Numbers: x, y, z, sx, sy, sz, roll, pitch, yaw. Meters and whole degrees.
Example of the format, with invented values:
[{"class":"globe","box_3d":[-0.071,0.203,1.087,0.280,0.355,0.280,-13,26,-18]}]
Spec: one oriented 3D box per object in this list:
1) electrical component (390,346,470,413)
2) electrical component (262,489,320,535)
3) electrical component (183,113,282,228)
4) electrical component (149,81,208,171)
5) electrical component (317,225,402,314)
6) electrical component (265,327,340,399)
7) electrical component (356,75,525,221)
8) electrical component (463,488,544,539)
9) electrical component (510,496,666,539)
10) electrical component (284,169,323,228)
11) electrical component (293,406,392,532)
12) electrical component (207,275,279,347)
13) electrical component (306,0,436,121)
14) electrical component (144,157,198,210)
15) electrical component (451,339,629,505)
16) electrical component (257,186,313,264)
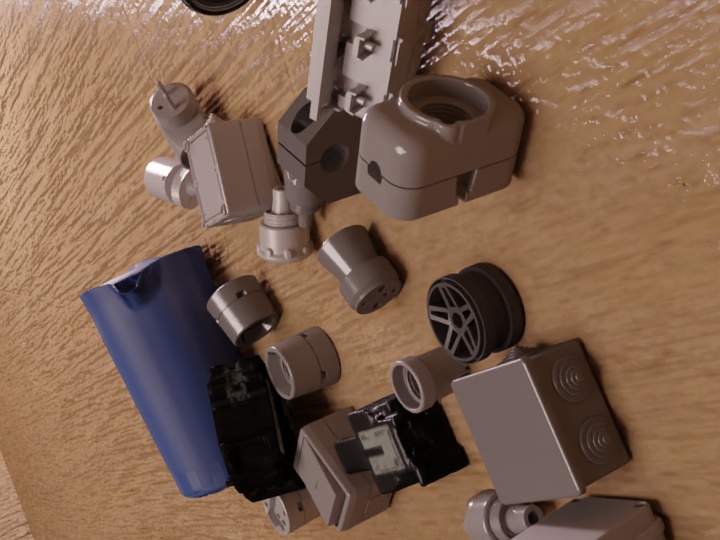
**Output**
[{"class":"electrical component","box_3d":[0.052,0.077,0.779,0.040,0.046,0.040,37,137,44]},{"class":"electrical component","box_3d":[-0.065,0.227,1.067,0.055,0.047,0.055,38,138,44]},{"class":"electrical component","box_3d":[-0.110,-0.091,0.937,0.062,0.061,0.096,-19,83,61]},{"class":"electrical component","box_3d":[-0.165,-0.141,0.980,0.077,0.043,0.079,57,177,32]},{"class":"electrical component","box_3d":[0.000,0.000,0.819,0.055,0.045,0.045,55,148,24]},{"class":"electrical component","box_3d":[-0.052,0.084,0.957,0.055,0.047,0.055,37,137,44]},{"class":"electrical component","box_3d":[0.048,-0.076,0.638,0.054,0.095,0.059,45,142,37]},{"class":"electrical component","box_3d":[0.104,0.175,0.755,0.062,0.043,0.043,-26,85,60]},{"class":"electrical component","box_3d":[0.128,0.188,0.652,0.078,0.113,0.057,-16,97,61]},{"class":"electrical component","box_3d":[-0.044,-0.061,0.866,0.035,0.035,0.061,43,144,38]},{"class":"electrical component","box_3d":[-0.020,0.171,0.942,0.096,0.061,0.061,50,145,31]},{"class":"electrical component","box_3d":[-0.110,0.040,1.020,0.047,0.055,0.055,54,147,20]},{"class":"electrical component","box_3d":[0.009,-0.157,0.684,0.063,0.079,0.121,29,135,20]},{"class":"electrical component","box_3d":[-0.178,-0.086,1.066,0.081,0.043,0.043,20,125,53]},{"class":"electrical component","box_3d":[0.114,0.096,0.683,0.100,0.048,0.099,-31,81,60]},{"class":"electrical component","box_3d":[-0.064,-0.039,0.904,0.048,0.048,0.062,25,122,51]}]
